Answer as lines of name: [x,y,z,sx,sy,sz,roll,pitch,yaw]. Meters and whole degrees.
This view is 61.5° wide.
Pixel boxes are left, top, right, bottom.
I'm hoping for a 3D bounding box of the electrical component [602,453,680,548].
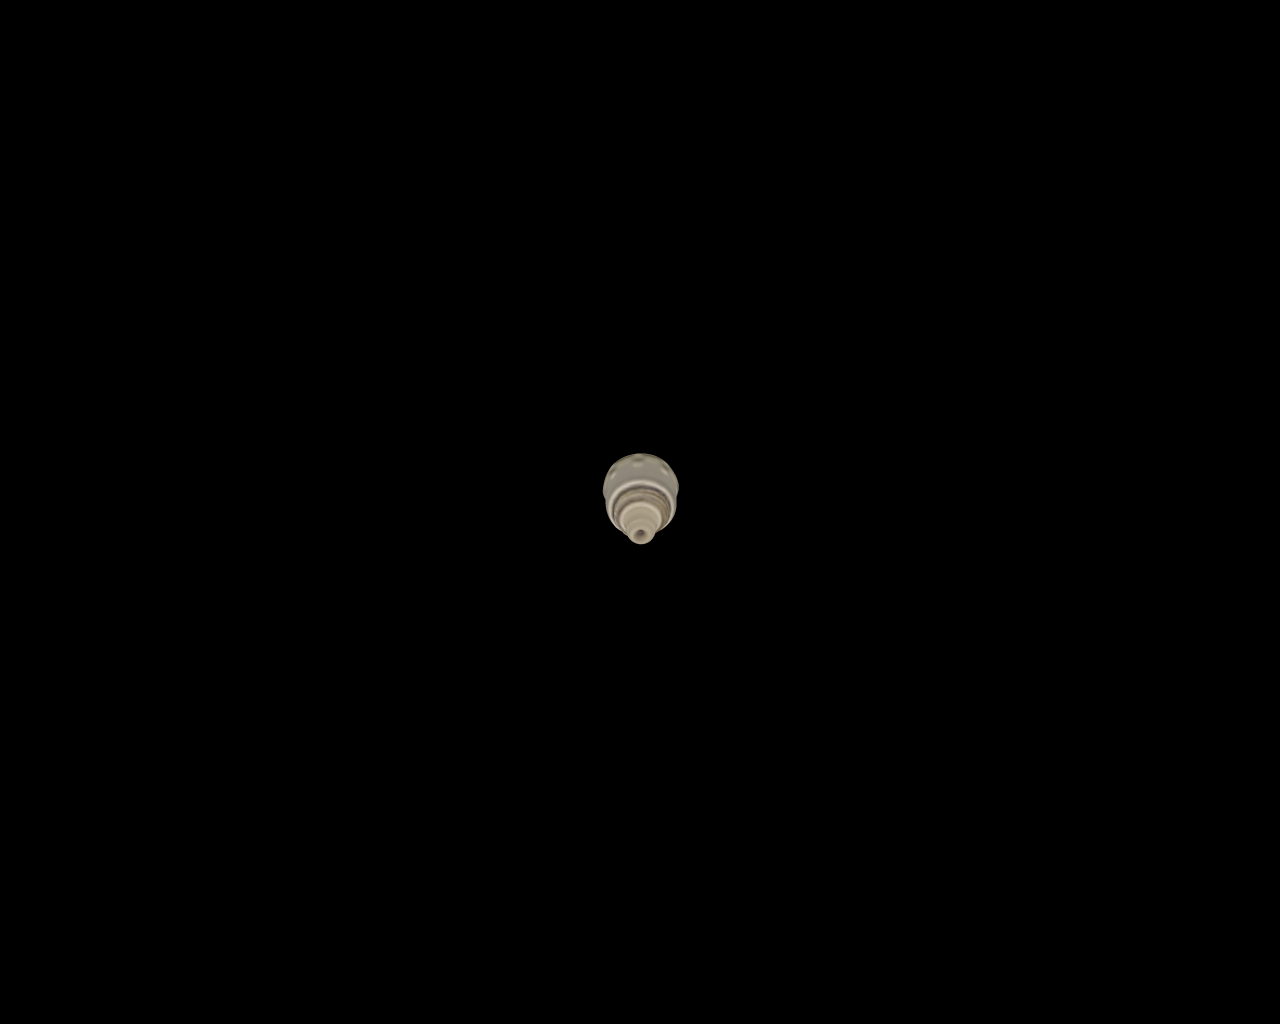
electrical component: [0.001,-0.003,0.650,0.048,0.048,0.062,0,33,0]
